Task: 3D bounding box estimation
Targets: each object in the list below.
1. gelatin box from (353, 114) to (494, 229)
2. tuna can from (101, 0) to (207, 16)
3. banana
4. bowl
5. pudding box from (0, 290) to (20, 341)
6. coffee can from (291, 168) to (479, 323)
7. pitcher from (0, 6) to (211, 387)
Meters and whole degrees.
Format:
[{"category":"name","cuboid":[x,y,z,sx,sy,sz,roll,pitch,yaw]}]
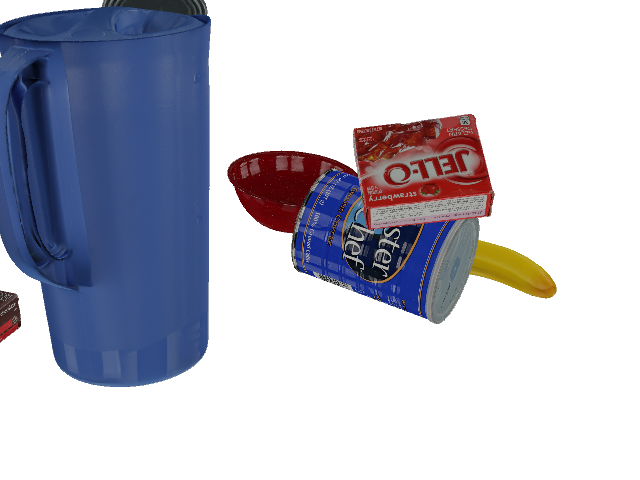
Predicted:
[{"category":"gelatin box","cuboid":[0.071,-0.049,0.746,0.089,0.073,0.030,-7,-36,0]},{"category":"tuna can","cuboid":[-0.138,-0.179,0.887,0.086,0.086,0.034,0,-41,-9]},{"category":"banana","cuboid":[0.164,0.027,1.135,0.198,0.037,0.069,9,37,30]},{"category":"bowl","cuboid":[-0.033,-0.052,1.270,0.162,0.055,0.162,6,26,-3]},{"category":"pudding box","cuboid":[-0.333,0.071,0.926,0.114,0.039,0.090,8,25,19]},{"category":"coffee can","cuboid":[0.059,0.004,0.964,0.140,0.103,0.102,20,8,22]},{"category":"pitcher","cuboid":[-0.139,-0.027,0.702,0.149,0.243,0.145,-7,21,-16]}]
